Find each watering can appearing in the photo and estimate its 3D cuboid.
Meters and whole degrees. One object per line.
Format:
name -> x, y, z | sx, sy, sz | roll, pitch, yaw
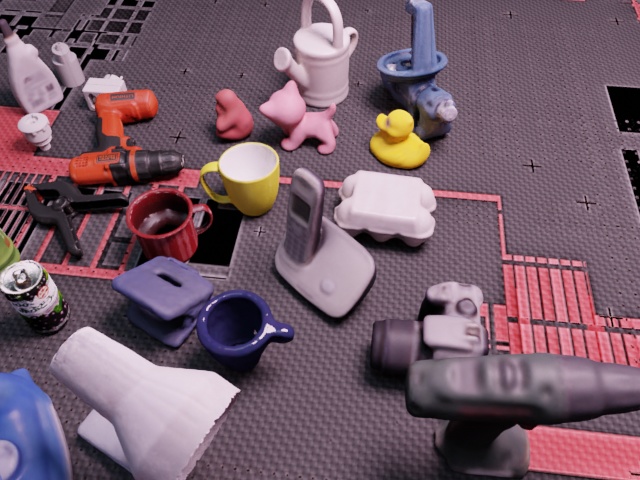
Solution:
watering can -> -0.001, -0.335, 1.004 | 0.100, 0.194, 0.173 | 22, 56, 17

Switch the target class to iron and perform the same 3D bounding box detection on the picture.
iron -> -0.336, 0.241, 0.596 | 0.119, 0.141, 0.257 | -27, 57, -19

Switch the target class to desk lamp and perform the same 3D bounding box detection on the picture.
desk lamp -> -0.181, 0.182, 0.595 | 0.202, 0.214, 0.118 | 24, 56, 18

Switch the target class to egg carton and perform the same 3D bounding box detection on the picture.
egg carton -> 0.099, -0.047, 0.862 | 0.150, 0.069, 0.107 | 7, 53, 6

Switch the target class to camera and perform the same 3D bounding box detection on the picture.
camera -> 0.134, 0.118, 0.715 | 0.136, 0.101, 0.143 | 5, 53, 4

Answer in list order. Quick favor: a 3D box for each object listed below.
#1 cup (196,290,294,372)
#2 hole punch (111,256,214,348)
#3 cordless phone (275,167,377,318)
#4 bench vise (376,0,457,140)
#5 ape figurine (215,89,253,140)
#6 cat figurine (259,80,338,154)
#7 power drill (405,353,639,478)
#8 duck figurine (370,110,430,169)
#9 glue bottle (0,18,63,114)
cup -> -0.088, 0.124, 0.714 | 0.117, 0.095, 0.091 | 6, 53, 5
hole punch -> -0.205, 0.068, 0.760 | 0.108, 0.091, 0.101 | 26, 57, 19
cordless phone -> 0.007, 0.003, 0.751 | 0.147, 0.185, 0.094 | 36, 61, 25
bench vise -> 0.181, -0.294, 0.957 | 0.122, 0.220, 0.207 | -33, 59, -22
ape figurine -> -0.155, -0.219, 0.980 | 0.076, 0.092, 0.078 | 21, 55, 16
cat figurine -> -0.033, -0.209, 0.956 | 0.127, 0.118, 0.067 | 3, 52, 3
power drill -> 0.199, 0.180, 0.599 | 0.229, 0.208, 0.075 | 3, 52, 3
duck figurine -> 0.135, -0.173, 0.948 | 0.104, 0.086, 0.078 | 27, 57, 19
glue bottle -> -0.513, -0.304, 0.995 | 0.037, 0.173, 0.078 | 37, 61, 25
